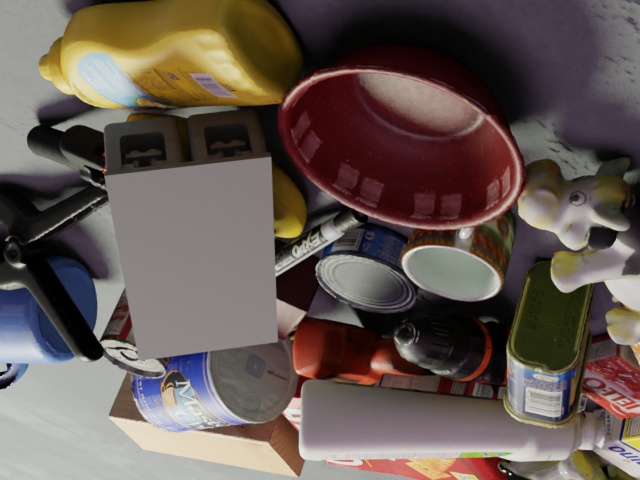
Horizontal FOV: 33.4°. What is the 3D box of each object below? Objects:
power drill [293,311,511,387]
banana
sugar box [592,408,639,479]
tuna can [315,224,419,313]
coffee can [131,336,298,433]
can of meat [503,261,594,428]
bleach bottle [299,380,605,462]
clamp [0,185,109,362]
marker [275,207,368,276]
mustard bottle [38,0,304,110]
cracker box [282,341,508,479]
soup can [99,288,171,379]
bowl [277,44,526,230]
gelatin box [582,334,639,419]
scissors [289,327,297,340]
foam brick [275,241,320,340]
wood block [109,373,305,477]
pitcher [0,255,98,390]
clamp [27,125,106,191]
[{"bbox_3d":[0.069,0.094,0.901,0.188,0.057,0.184,-3,164,41],"label":"power drill"},{"bbox_3d":[-0.062,-0.044,0.802,0.070,0.037,0.197,-18,145,24],"label":"banana"},{"bbox_3d":[0.328,0.172,0.924,0.093,0.048,0.177,33,147,-20],"label":"sugar box"},{"bbox_3d":[0.042,0.024,0.873,0.086,0.033,0.086,16,150,9],"label":"tuna can"},{"bbox_3d":[-0.104,0.131,1.035,0.102,0.102,0.141,38,146,-27],"label":"coffee can"},{"bbox_3d":[0.175,0.078,0.812,0.057,0.102,0.084,10,146,17],"label":"can of meat"},{"bbox_3d":[0.109,0.157,0.901,0.251,0.068,0.102,2,169,2],"label":"bleach bottle"},{"bbox_3d":[-0.266,0.018,0.981,0.210,0.164,0.036,9,-170,32],"label":"clamp"},{"bbox_3d":[-0.006,0.001,0.857,0.020,0.020,0.121,37,133,-25],"label":"marker"},{"bbox_3d":[-0.113,-0.121,0.708,0.192,0.058,0.096,1,162,32],"label":"mustard bottle"},{"bbox_3d":[0.075,0.178,1.065,0.214,0.072,0.164,2,145,31],"label":"cracker box"},{"bbox_3d":[-0.158,0.069,1.003,0.068,0.102,0.068,16,150,9],"label":"soup can"},{"bbox_3d":[0.057,-0.074,0.684,0.162,0.055,0.162,16,150,9],"label":"bowl"},{"bbox_3d":[0.253,0.115,0.893,0.089,0.030,0.073,34,148,-21],"label":"gelatin box"},{"bbox_3d":[-0.101,0.080,1.072,0.202,0.016,0.096,-8,138,39],"label":"scissors"},{"bbox_3d":[-0.036,0.045,0.938,0.051,0.053,0.078,26,149,-7],"label":"foam brick"},{"bbox_3d":[-0.116,0.191,1.187,0.206,0.090,0.090,3,146,27],"label":"wood block"},{"bbox_3d":[-0.355,0.078,1.114,0.243,0.145,0.149,1,160,26],"label":"pitcher"},{"bbox_3d":[-0.176,-0.063,0.828,0.120,0.039,0.172,23,169,-9],"label":"clamp"}]
